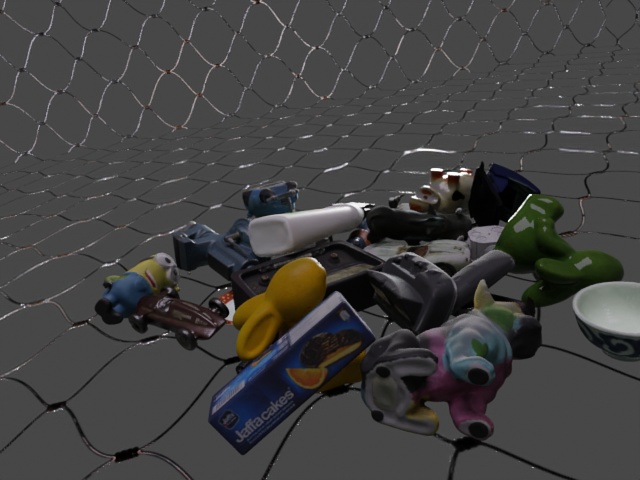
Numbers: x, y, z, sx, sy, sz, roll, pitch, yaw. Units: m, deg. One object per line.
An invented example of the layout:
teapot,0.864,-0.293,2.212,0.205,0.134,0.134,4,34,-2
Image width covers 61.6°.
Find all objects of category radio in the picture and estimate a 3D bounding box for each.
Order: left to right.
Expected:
radio,-0.017,0.074,0.845,0.229,0.073,0.131,-15,28,-31

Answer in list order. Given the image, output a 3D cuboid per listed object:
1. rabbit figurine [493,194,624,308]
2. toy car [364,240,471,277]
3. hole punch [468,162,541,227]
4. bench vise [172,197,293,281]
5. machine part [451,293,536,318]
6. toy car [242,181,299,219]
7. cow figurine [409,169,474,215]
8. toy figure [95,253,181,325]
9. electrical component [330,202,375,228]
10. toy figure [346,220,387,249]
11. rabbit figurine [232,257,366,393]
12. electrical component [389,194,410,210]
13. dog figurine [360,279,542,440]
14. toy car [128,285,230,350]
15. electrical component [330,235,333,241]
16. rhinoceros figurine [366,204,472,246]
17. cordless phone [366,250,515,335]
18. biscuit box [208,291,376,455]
rabbit figurine,0.355,0.026,0.799,0.170,0.121,0.159,29,46,34
toy car,0.156,0.034,0.924,0.202,0.056,0.073,-1,25,19
hole punch,0.339,-0.073,1.001,0.092,0.142,0.116,-13,48,-4
bench vise,-0.147,0.006,1.022,0.240,0.128,0.224,-21,23,-36
machine part,0.240,0.094,0.778,0.139,0.039,0.084,7,23,38
toy car,-0.103,-0.076,1.221,0.109,0.102,0.162,-21,15,-27
cow figurine,0.254,-0.077,1.089,0.195,0.127,0.086,-9,19,-38
toy figure,-0.333,0.084,0.977,0.089,0.082,0.180,5,29,26
electrical component,0.058,-0.051,1.138,0.075,0.047,0.119,8,11,38
toy figure,0.090,-0.005,1.039,0.058,0.064,0.154,38,45,11
rabbit figurine,-0.031,0.103,0.695,0.162,0.173,0.122,-8,27,-8
electrical component,0.188,-0.066,1.157,0.102,0.045,0.078,10,29,39
dog figurine,0.163,0.129,0.649,0.192,0.108,0.219,-1,20,26
toy car,-0.230,0.118,0.863,0.202,0.053,0.089,6,36,43
electrical component,-0.002,-0.003,1.117,0.094,0.021,0.063,-18,25,-21
rhinoceros figurine,0.176,-0.029,0.970,0.190,0.073,0.112,6,-19,-4
cordless phone,0.175,0.052,0.784,0.184,0.088,0.147,-31,27,-10
biscuit box,-0.034,0.150,0.616,0.203,0.062,0.059,-41,10,-1
